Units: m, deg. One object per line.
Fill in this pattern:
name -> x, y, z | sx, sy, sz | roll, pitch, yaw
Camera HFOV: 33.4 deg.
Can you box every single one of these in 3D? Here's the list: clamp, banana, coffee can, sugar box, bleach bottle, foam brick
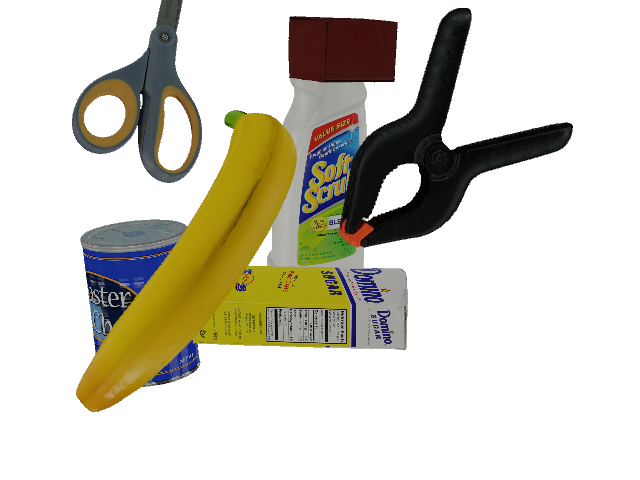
clamp -> 0.086, -0.055, 0.718 | 0.120, 0.171, 0.039 | 36, 5, -7
banana -> -0.056, 0.000, 0.536 | 0.037, 0.197, 0.070 | 39, -36, -19
coffee can -> -0.175, 0.059, 1.042 | 0.103, 0.140, 0.103 | -4, 14, 1
sugar box -> -0.015, 0.054, 0.894 | 0.176, 0.048, 0.093 | -2, 18, 5
bleach bottle -> -0.004, -0.081, 1.061 | 0.102, 0.251, 0.068 | -10, 28, -18
foam brick -> 0.019, -0.159, 0.891 | 0.078, 0.051, 0.053 | -6, 16, -36

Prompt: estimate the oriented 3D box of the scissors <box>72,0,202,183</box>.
scissors -> -0.128, -0.134, 0.743 | 0.096, 0.202, 0.016 | -1, -21, -22
